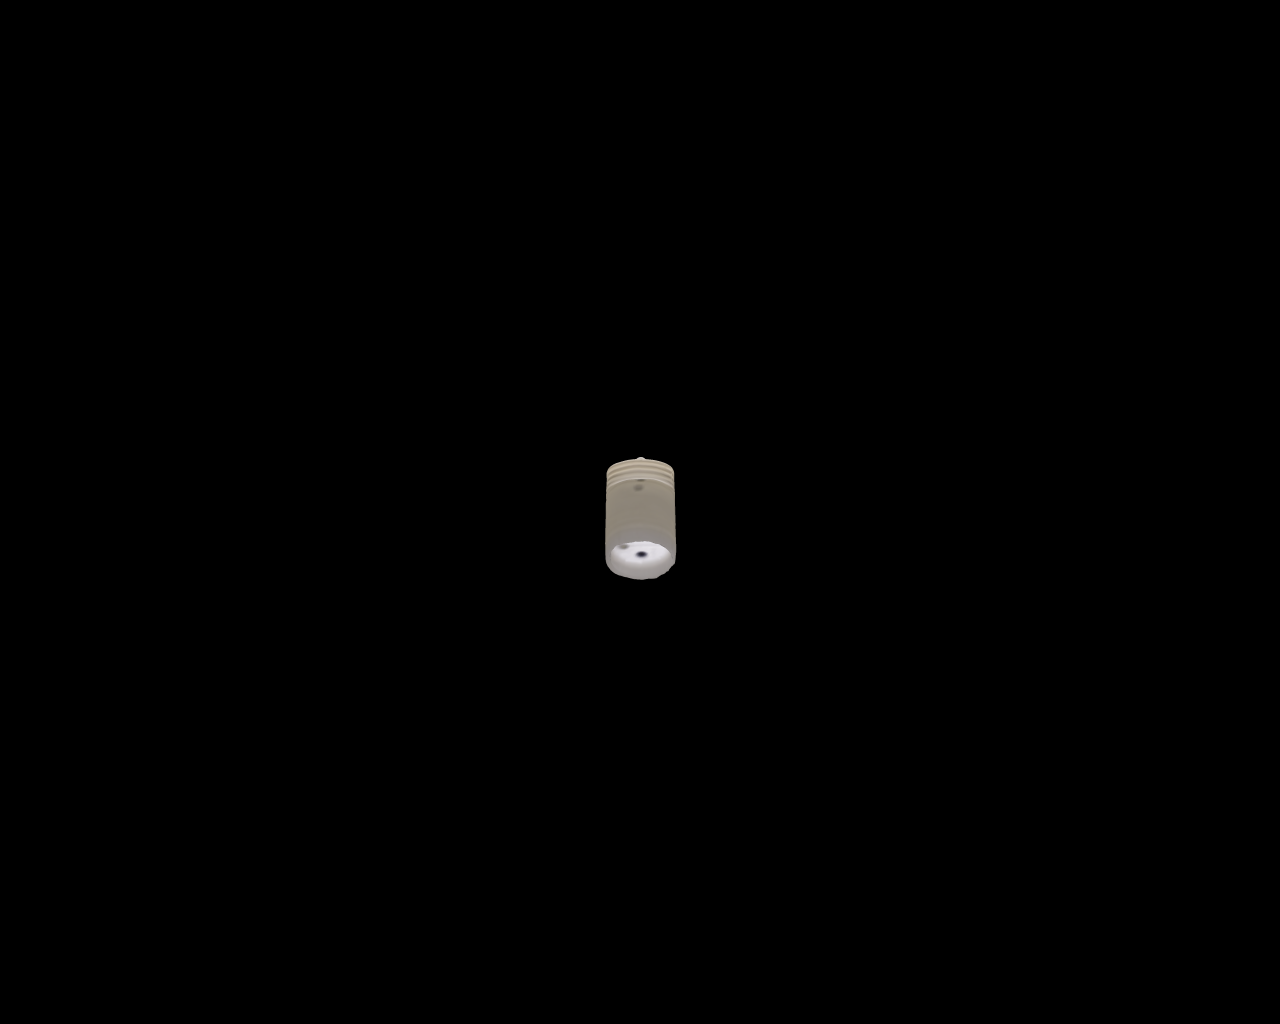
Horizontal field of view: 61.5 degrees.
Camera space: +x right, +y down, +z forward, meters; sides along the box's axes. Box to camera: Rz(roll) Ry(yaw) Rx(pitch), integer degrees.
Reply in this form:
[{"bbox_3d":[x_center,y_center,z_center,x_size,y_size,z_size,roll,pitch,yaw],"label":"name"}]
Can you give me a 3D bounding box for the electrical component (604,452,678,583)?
[{"bbox_3d":[0.001,-0.003,0.650,0.043,0.081,0.043,0,-37,0],"label":"electrical component"}]
